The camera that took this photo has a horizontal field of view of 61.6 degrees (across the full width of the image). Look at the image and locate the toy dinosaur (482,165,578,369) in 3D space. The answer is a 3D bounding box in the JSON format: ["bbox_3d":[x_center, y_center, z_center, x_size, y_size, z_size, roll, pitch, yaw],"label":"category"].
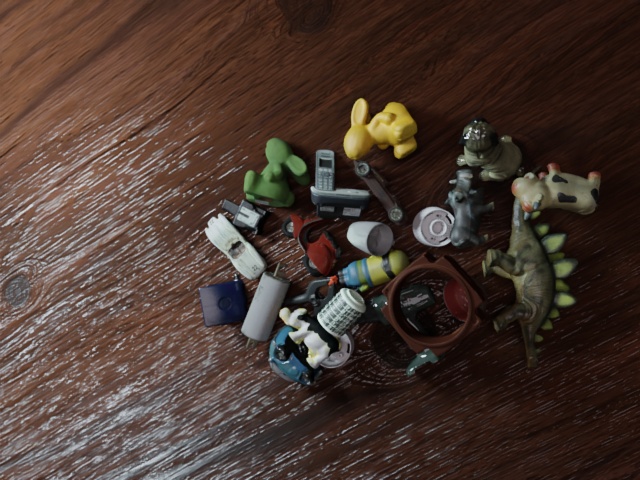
[{"bbox_3d":[0.486,0.062,1.254,0.199,0.105,0.471,-6,85,4],"label":"toy dinosaur"}]

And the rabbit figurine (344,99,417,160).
[{"bbox_3d":[0.132,-0.264,1.298,0.173,0.121,0.162,-27,73,2],"label":"rabbit figurine"}]

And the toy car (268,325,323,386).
[{"bbox_3d":[-0.073,0.307,1.382,0.161,0.109,0.103,48,124,-5],"label":"toy car"}]

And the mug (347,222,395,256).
[{"bbox_3d":[0.126,-0.010,1.330,0.107,0.109,0.080,22,105,53],"label":"mug"}]

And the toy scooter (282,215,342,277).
[{"bbox_3d":[-0.003,-0.004,1.367,0.135,0.075,0.184,-34,80,9],"label":"toy scooter"}]

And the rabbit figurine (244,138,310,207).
[{"bbox_3d":[-0.106,-0.178,1.365,0.159,0.121,0.170,11,79,8],"label":"rabbit figurine"}]

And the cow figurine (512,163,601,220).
[{"bbox_3d":[0.526,-0.102,1.206,0.195,0.085,0.127,11,66,-2],"label":"cow figurine"}]

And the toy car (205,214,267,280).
[{"bbox_3d":[-0.223,0.017,1.420,0.073,0.056,0.202,-45,83,10],"label":"toy car"}]

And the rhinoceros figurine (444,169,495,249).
[{"bbox_3d":[0.345,-0.072,1.272,0.112,0.073,0.190,8,81,-12],"label":"rhinoceros figurine"}]

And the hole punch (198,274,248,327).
[{"bbox_3d":[-0.255,0.167,1.417,0.116,0.092,0.142,-11,86,8],"label":"hole punch"}]

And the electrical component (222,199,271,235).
[{"bbox_3d":[-0.198,-0.067,1.417,0.119,0.048,0.074,23,96,11],"label":"electrical component"}]

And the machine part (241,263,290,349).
[{"bbox_3d":[-0.141,0.172,1.396,0.079,0.079,0.243,23,97,10],"label":"machine part"}]

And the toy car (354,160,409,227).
[{"bbox_3d":[0.152,-0.120,1.323,0.053,0.089,0.202,-36,83,11],"label":"toy car"}]

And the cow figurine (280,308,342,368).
[{"bbox_3d":[-0.025,0.223,1.328,0.098,0.068,0.167,-36,80,1],"label":"cow figurine"}]

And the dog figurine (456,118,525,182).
[{"bbox_3d":[0.397,-0.198,1.217,0.172,0.190,0.121,17,95,9],"label":"dog figurine"}]

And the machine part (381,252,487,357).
[{"bbox_3d":[0.257,0.144,1.221,0.201,0.087,0.201,-44,78,19],"label":"machine part"}]

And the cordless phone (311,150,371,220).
[{"bbox_3d":[0.051,-0.147,1.344,0.147,0.088,0.184,4,57,-4],"label":"cordless phone"}]

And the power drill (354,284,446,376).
[{"bbox_3d":[0.200,0.225,1.333,0.232,0.086,0.207,-29,79,13],"label":"power drill"}]

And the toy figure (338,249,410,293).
[{"bbox_3d":[0.134,0.079,1.331,0.180,0.089,0.082,-15,96,10],"label":"toy figure"}]
